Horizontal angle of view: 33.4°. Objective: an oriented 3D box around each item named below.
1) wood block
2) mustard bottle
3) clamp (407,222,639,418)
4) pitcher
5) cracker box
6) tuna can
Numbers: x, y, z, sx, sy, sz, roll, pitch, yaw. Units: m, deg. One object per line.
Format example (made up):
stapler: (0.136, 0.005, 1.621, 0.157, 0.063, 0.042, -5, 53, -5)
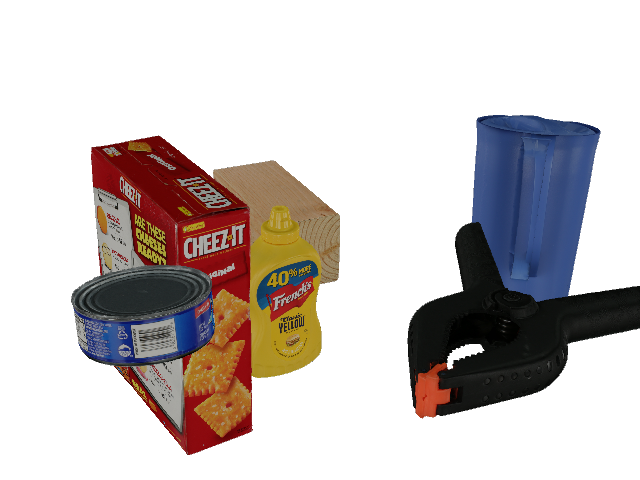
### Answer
wood block: (-0.059, -0.022, 1.347, 0.090, 0.090, 0.206, -10, 26, -22)
mustard bottle: (-0.044, 0.052, 1.163, 0.096, 0.192, 0.058, -15, 30, -29)
clamp: (0.110, 0.046, 0.660, 0.165, 0.036, 0.209, 21, 33, 37)
pitcher: (0.227, -0.014, 1.182, 0.149, 0.243, 0.145, -7, 18, -34)
cracker box: (-0.121, 0.041, 0.883, 0.072, 0.214, 0.164, -15, 33, -30)
tuna can: (-0.108, 0.045, 0.656, 0.086, 0.034, 0.086, -3, 19, 1)
